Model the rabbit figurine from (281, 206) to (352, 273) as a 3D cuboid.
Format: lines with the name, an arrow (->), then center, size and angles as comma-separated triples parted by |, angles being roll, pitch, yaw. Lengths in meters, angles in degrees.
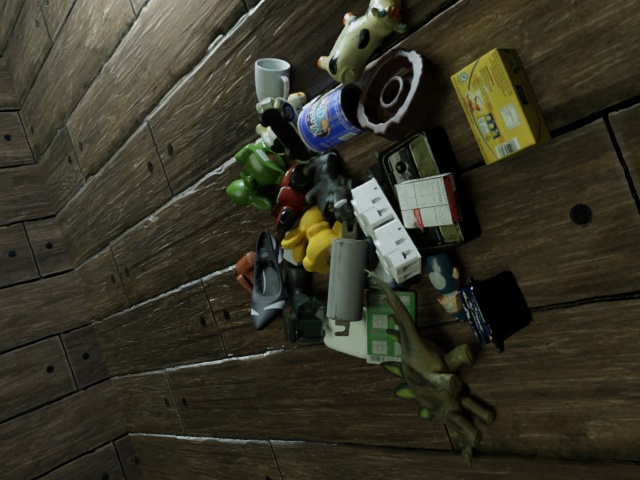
rabbit figurine -> -0.003, -0.004, 1.259 | 0.162, 0.121, 0.173 | -29, 50, 8

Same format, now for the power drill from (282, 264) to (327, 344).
power drill -> -0.045, 0.187, 1.361 | 0.207, 0.086, 0.231 | -131, 43, -74

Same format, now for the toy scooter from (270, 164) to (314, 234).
toy scooter -> -0.075, -0.092, 1.309 | 0.135, 0.075, 0.184 | 144, 147, -69

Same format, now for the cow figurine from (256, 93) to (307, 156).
cow figurine -> -0.077, -0.274, 1.285 | 0.167, 0.068, 0.098 | -35, 80, 49

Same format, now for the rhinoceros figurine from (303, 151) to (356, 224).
rhinoceros figurine -> 0.029, -0.112, 1.196 | 0.112, 0.073, 0.190 | -29, 52, 21

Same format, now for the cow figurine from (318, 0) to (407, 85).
cow figurine -> 0.087, -0.390, 1.037 | 0.195, 0.085, 0.127 | -54, 35, 18

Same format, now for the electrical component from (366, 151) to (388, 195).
electrical component -> 0.128, -0.139, 1.117 | 0.094, 0.063, 0.021 | 60, 163, 14

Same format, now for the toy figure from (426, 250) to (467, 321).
toy figure -> 0.254, 0.094, 1.060 | 0.064, 0.058, 0.154 | -155, 41, -80

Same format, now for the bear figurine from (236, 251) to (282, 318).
bear figurine -> -0.149, 0.128, 1.459 | 0.132, 0.120, 0.196 | -35, 79, 43

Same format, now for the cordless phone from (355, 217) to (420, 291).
cordless phone -> 0.137, 0.013, 1.149 | 0.147, 0.089, 0.184 | -3, 96, 47

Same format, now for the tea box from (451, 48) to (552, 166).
tea box -> 0.303, -0.222, 0.903 | 0.098, 0.068, 0.169 | -23, 85, 47

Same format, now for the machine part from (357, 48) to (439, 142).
machine part -> 0.146, -0.272, 1.013 | 0.179, 0.056, 0.179 | -29, 53, 49

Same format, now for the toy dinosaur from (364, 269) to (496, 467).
toy dinosaur -> 0.220, 0.266, 1.101 | 0.199, 0.105, 0.470 | -6, 109, 50

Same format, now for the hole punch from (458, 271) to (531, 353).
hole punch -> 0.306, 0.128, 0.990 | 0.092, 0.116, 0.142 | -25, 84, 56

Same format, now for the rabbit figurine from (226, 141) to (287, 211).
rabbit figurine -> -0.163, -0.148, 1.386 | 0.159, 0.121, 0.170 | 45, 119, -2

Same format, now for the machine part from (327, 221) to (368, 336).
machine part -> 0.058, 0.082, 1.132 | 0.079, 0.079, 0.243 | 5, 92, 46

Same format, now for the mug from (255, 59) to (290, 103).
mug -> -0.107, -0.364, 1.284 | 0.110, 0.081, 0.107 | 38, 138, 33

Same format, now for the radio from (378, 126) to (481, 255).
radio -> 0.208, -0.091, 1.042 | 0.131, 0.073, 0.229 | -21, 87, 48

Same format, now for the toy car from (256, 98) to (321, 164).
toy car -> -0.068, -0.245, 1.212 | 0.074, 0.056, 0.201 | -6, 143, 31

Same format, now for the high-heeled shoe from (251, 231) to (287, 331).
high-heeled shoe -> -0.137, 0.094, 1.329 | 0.086, 0.249, 0.145 | -8, 124, 14
